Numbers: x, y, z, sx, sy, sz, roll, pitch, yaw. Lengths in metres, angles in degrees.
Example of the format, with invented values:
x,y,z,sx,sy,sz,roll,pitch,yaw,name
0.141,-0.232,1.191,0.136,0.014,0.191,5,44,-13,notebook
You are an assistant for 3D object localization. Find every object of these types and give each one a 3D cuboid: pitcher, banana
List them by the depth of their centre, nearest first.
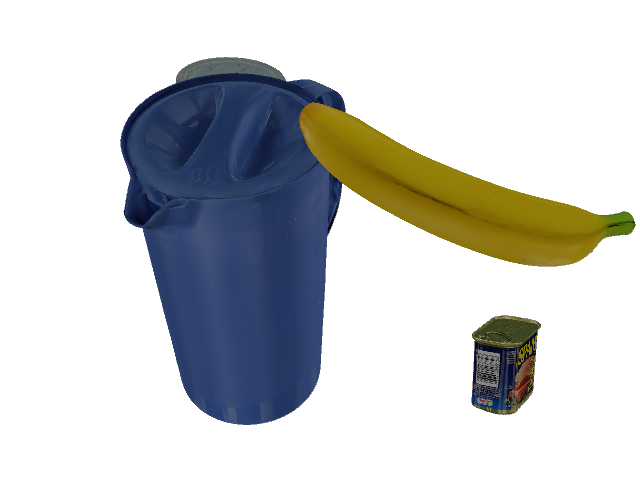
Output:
x,y,z,sx,sy,sz,roll,pitch,yaw,name
0.064,-0.027,0.570,0.198,0.037,0.069,23,21,18,banana
-0.049,0.010,0.750,0.149,0.243,0.145,-5,43,-3,pitcher

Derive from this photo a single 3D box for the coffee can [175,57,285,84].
x,y,z,sx,sy,sz,roll,pitch,yaw,name
-0.087,-0.092,1.029,0.103,0.140,0.103,3,34,-2,coffee can

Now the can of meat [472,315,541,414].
x,y,z,sx,sy,sz,roll,pitch,yaw,name
0.207,0.139,1.196,0.058,0.084,0.101,8,14,27,can of meat
